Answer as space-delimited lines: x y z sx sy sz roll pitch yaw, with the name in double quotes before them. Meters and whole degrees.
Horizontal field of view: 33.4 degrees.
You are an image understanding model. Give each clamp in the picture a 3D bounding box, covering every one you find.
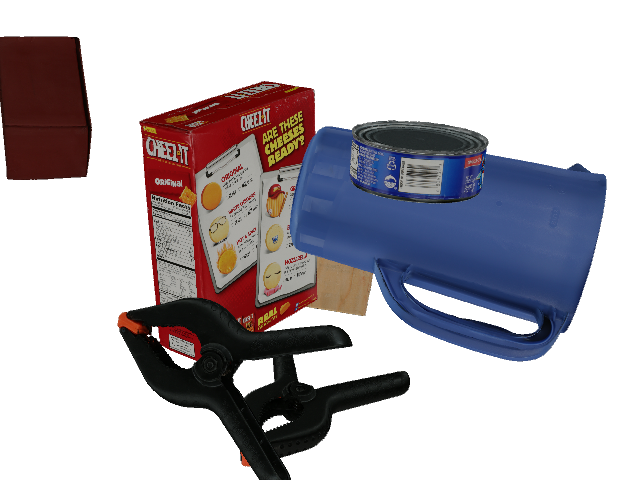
"clamp" -0.011 0.165 1.088 0.165 0.036 0.209 12 29 19
"clamp" -0.071 0.101 0.766 0.172 0.120 0.039 14 -9 19

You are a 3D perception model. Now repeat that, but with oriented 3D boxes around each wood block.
"wood block" 0.031 -0.020 1.372 0.090 0.206 0.090 9 25 4

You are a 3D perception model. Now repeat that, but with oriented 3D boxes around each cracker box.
"cracker box" -0.077 -0.021 0.960 0.072 0.214 0.163 15 27 35

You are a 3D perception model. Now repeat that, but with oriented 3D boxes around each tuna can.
"tuna can" 0.061 -0.050 0.673 0.086 0.034 0.086 4 18 -1

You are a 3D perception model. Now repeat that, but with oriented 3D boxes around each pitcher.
"pitcher" 0.100 -0.007 0.871 0.243 0.145 0.149 14 16 7

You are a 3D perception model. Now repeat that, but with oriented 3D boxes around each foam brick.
"foam brick" -0.175 -0.084 0.675 0.051 0.078 0.053 -4 -34 -18
